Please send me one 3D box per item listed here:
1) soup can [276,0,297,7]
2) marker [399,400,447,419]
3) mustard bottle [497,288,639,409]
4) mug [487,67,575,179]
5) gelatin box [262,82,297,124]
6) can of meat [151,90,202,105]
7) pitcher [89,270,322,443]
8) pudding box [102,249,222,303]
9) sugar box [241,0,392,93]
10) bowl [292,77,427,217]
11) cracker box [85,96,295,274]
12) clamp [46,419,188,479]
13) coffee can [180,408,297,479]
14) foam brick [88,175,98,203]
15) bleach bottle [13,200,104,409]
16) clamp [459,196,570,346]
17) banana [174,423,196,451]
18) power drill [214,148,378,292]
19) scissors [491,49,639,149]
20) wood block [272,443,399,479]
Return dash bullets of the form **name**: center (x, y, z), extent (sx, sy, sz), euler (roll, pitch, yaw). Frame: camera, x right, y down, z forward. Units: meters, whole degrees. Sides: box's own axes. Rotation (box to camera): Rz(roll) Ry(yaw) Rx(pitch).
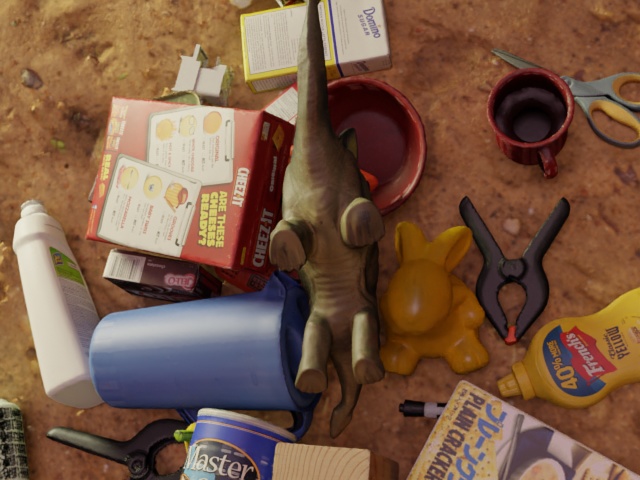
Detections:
- **soup can**: center (-0.021, -0.338, 1.303), extent (0.102, 0.068, 0.068), euler (-34, 71, 1)
- **marker**: center (0.145, 0.185, 1.151), extent (0.121, 0.020, 0.020), euler (2, 76, 13)
- **mustard bottle**: center (0.278, 0.124, 1.119), extent (0.192, 0.058, 0.096), euler (-22, 72, 6)
- **mug**: center (0.238, -0.122, 1.181), extent (0.093, 0.081, 0.117), euler (-22, 72, 6)
- **gelatin box**: center (-0.038, -0.132, 1.272), extent (0.089, 0.030, 0.073), euler (-40, 72, -1)
- **can of meat**: center (-0.177, -0.129, 1.273), extent (0.102, 0.084, 0.057), euler (-14, 73, 8)
- **pitcher**: center (-0.120, 0.134, 1.154), extent (0.243, 0.145, 0.149), euler (-6, 54, 21)
- **pudding box**: center (-0.179, 0.046, 1.224), extent (0.114, 0.090, 0.039), euler (11, 76, 15)
- **sugar box**: center (-0.005, -0.240, 1.286), extent (0.176, 0.048, 0.093), euler (-8, 74, 7)
- **bowl**: center (0.049, -0.104, 1.217), extent (0.162, 0.055, 0.162), euler (2, 97, 18)
- **cracker box**: center (-0.141, -0.060, 1.143), extent (0.214, 0.072, 0.164), euler (10, 89, 34)
- **clamp**: center (-0.208, 0.251, 1.203), extent (0.210, 0.036, 0.165), euler (-27, 65, 1)
- **coffee can**: center (-0.090, 0.248, 1.051), extent (0.103, 0.103, 0.140), euler (11, 71, 15)
- **foam brick**: center (-0.232, -0.053, 1.269), extent (0.051, 0.078, 0.053), euler (18, 79, 15)
- **bleach bottle**: center (-0.304, 0.067, 1.251), extent (0.068, 0.102, 0.251), euler (-26, 65, 10)
- **clamp**: center (0.221, 0.027, 1.168), extent (0.120, 0.039, 0.171), euler (-9, 78, 15)
- **banana**: center (-0.134, 0.268, 1.146), extent (0.037, 0.069, 0.198), euler (26, 125, 38)
- **power drill**: center (-0.008, 0.001, 1.187), extent (0.184, 0.057, 0.188), euler (28, 103, 9)
- **scissors**: center (0.301, -0.186, 1.219), extent (0.096, 0.016, 0.202), euler (-43, 71, -3)
- **wood block**: center (0.019, 0.257, 1.062), extent (0.091, 0.206, 0.090), euler (3, 76, 12)
